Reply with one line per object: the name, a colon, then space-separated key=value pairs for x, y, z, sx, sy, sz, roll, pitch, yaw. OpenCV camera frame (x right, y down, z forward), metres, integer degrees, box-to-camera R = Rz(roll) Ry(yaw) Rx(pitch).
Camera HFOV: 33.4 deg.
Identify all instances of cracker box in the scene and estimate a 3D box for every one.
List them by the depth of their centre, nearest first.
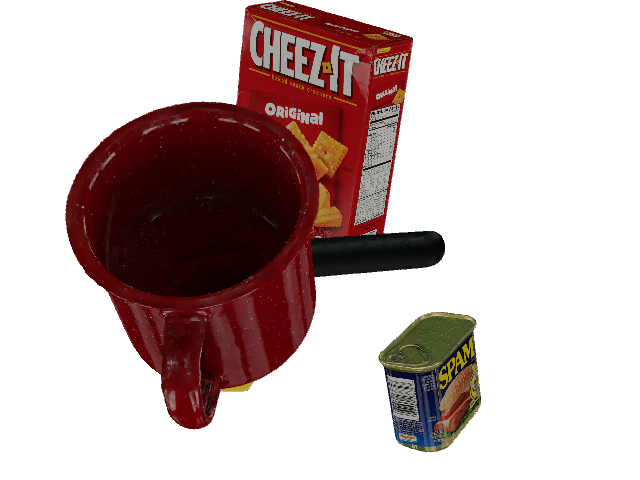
cracker box: x=-0.007 y=-0.114 z=1.064 sx=0.164 sy=0.214 sz=0.071 roll=24 pitch=29 yaw=32

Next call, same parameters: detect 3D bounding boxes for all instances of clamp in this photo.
clamp: x=-0.028 y=0.014 z=0.749 sx=0.209 sy=0.036 sz=0.165 roll=-18 pitch=20 yaw=-42

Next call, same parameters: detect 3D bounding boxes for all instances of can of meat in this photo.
can of meat: x=0.099 y=0.122 z=0.927 sx=0.058 sy=0.084 sz=0.101 roll=5 pitch=24 yaw=33

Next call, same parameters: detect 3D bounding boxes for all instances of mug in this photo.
mug: x=-0.044 y=0.017 z=0.414 sx=0.093 sy=0.117 sz=0.081 roll=-2 pitch=-33 yaw=3

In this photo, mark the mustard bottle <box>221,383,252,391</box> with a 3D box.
mustard bottle: x=-0.091 y=0.074 z=1.165 sx=0.058 sy=0.096 sz=0.191 roll=-1 pitch=28 yaw=0
